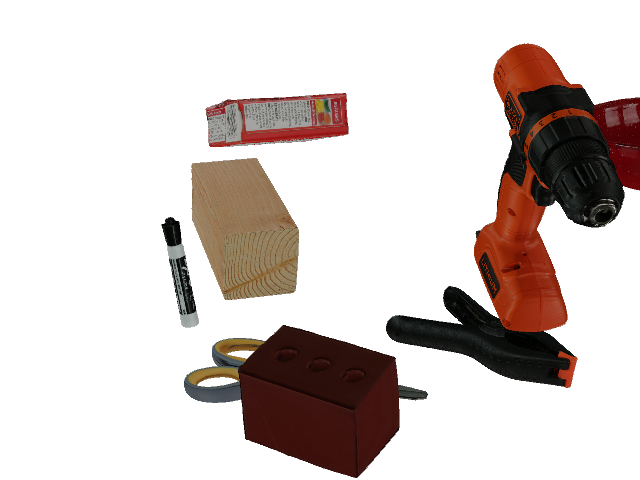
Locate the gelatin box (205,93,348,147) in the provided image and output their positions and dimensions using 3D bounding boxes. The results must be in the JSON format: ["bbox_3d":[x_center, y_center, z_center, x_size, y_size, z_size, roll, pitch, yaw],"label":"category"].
[{"bbox_3d":[-0.031,-0.080,0.708,0.073,0.030,0.089,-6,5,-19],"label":"gelatin box"}]

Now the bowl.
[{"bbox_3d":[0.312,-0.085,0.974,0.162,0.055,0.162,-4,23,2],"label":"bowl"}]

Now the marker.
[{"bbox_3d":[-0.148,0.034,1.128,0.020,0.121,0.020,-8,19,3],"label":"marker"}]

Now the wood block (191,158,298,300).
[{"bbox_3d":[-0.098,-0.019,1.328,0.090,0.090,0.206,-6,29,-16],"label":"wood block"}]

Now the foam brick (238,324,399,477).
[{"bbox_3d":[0.000,0.091,0.611,0.078,0.051,0.052,13,32,26],"label":"foam brick"}]

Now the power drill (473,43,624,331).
[{"bbox_3d":[0.162,-0.024,0.776,0.057,0.188,0.184,-3,41,-7],"label":"power drill"}]

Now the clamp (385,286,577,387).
[{"bbox_3d":[0.159,0.088,0.994,0.172,0.039,0.120,20,31,22],"label":"clamp"}]

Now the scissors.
[{"bbox_3d":[-0.025,0.112,0.816,0.096,0.016,0.202,-26,27,-38],"label":"scissors"}]
